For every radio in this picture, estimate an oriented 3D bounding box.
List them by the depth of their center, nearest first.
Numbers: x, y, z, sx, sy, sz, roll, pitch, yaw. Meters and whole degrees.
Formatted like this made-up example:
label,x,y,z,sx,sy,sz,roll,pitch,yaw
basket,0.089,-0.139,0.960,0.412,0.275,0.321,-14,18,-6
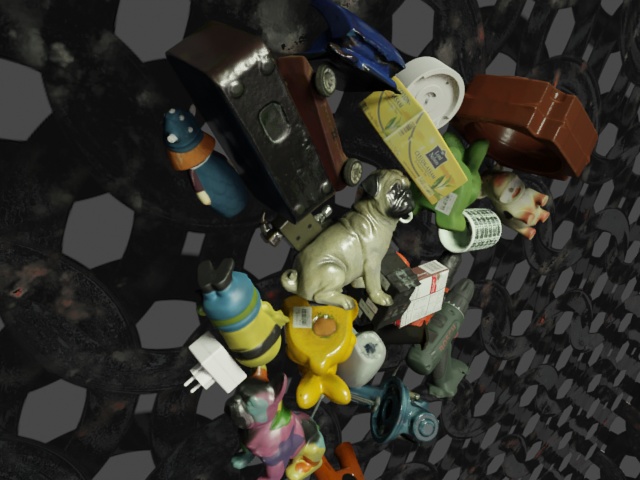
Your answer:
label,x,y,z,sx,sy,sz,roll,pitch,yaw
radio,-0.074,-0.130,0.630,0.073,0.131,0.229,-42,132,-12

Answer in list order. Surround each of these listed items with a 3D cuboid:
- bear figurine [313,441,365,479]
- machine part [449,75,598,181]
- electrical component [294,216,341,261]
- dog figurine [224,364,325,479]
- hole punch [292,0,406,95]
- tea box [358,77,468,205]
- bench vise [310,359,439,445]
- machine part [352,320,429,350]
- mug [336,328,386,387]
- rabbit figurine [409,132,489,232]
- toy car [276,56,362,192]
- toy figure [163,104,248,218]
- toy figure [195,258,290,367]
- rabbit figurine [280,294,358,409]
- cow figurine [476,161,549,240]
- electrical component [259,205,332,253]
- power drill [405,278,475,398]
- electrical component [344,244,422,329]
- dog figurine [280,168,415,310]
label,x,y,z,sx,sy,sz,roll,pitch,yaw
bear figurine,0.011,0.521,1.082,0.120,0.132,0.195,1,130,-39
machine part,0.335,-0.186,0.889,0.200,0.202,0.087,29,89,-45
electrical component,-0.002,-0.003,0.835,0.094,0.021,0.063,-25,127,-29
dog figurine,-0.069,0.289,0.880,0.191,0.109,0.219,-9,115,-35
hole punch,0.042,-0.245,0.683,0.142,0.116,0.092,20,91,-44
tea box,0.136,-0.138,0.769,0.068,0.098,0.169,-36,139,13
bench vise,0.106,0.301,1.007,0.240,0.224,0.128,21,95,-14
machine part,0.127,0.175,0.977,0.139,0.039,0.084,-4,133,9
mug,0.065,0.186,0.919,0.081,0.109,0.107,-17,159,-26
rabbit figurine,0.224,-0.104,0.928,0.170,0.121,0.159,-10,115,-57
toy car,-0.004,-0.150,0.708,0.053,0.089,0.201,-53,137,-36
toy figure,-0.143,-0.092,0.646,0.058,0.064,0.154,-20,129,17
toy figure,-0.115,0.106,0.755,0.089,0.082,0.179,-57,141,-28
rabbit figurine,0.005,0.184,0.857,0.122,0.162,0.173,-5,148,-10
cow figurine,0.371,-0.082,1.048,0.085,0.127,0.194,-56,149,0
electrical component,-0.039,-0.029,0.774,0.102,0.045,0.078,-51,134,-6
power drill,0.271,0.219,1.134,0.232,0.086,0.207,-44,140,-32
electrical component,0.093,0.075,0.879,0.058,0.115,0.134,-15,146,-32
dog figurine,0.038,-0.012,0.754,0.172,0.121,0.190,-2,107,-36
